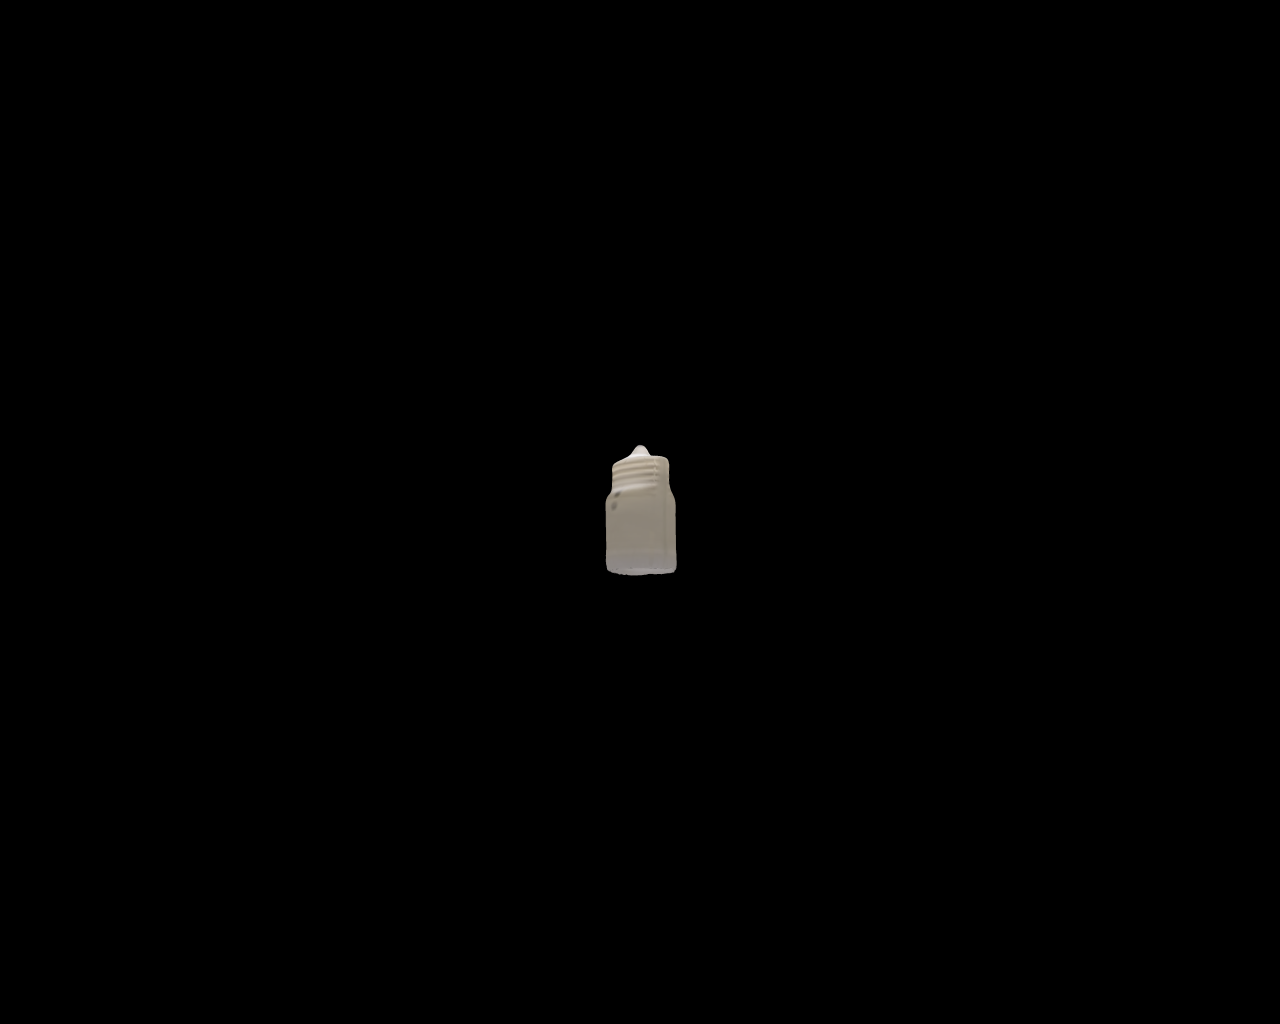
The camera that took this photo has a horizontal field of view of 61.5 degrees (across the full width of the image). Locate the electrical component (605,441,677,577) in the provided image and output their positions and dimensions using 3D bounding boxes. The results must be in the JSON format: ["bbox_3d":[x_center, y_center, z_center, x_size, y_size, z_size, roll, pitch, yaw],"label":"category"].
[{"bbox_3d":[0.001,-0.003,0.650,0.043,0.081,0.043,0,-8,0],"label":"electrical component"}]
